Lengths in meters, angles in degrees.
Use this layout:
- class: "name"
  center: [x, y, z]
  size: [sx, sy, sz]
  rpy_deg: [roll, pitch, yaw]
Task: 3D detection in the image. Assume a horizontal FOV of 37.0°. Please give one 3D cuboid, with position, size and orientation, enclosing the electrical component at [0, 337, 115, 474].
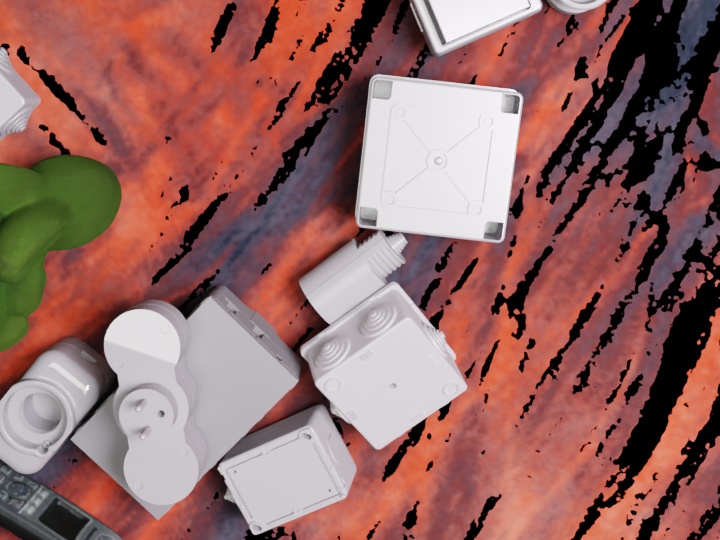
- class: "electrical component"
  center: [-0.235, 0.103, 0.809]
  size: [0.054, 0.059, 0.095]
  rpy_deg: [40, 99, -5]

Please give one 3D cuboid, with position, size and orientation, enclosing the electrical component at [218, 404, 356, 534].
- class: "electrical component"
  center: [-0.059, 0.151, 0.814]
  size: [0.096, 0.061, 0.061]
  rpy_deg: [-25, 98, 14]

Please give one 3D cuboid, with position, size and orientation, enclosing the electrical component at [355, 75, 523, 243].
- class: "electrical component"
  center: [0.055, -0.080, 0.769]
  size: [0.109, 0.056, 0.108]
  rpy_deg: [7, 100, 1]

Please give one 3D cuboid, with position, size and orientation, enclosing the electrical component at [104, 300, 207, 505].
- class: "electrical component"
  center: [-0.142, 0.094, 0.733]
  size: [0.052, 0.073, 0.138]
  rpy_deg: [-7, 99, 2]

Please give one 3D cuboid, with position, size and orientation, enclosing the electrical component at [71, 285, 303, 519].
- class: "electrical component"
  center: [-0.126, 0.096, 0.803]
  size: [0.089, 0.061, 0.150]
  rpy_deg: [44, 98, -5]

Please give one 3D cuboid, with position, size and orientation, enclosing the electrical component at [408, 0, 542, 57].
- class: "electrical component"
  center: [0.083, -0.194, 0.746]
  size: [0.096, 0.061, 0.061]
  rpy_deg: [-23, 98, 6]

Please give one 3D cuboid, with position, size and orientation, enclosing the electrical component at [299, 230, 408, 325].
- class: "electrical component"
  center: [0.000, 0.000, 0.791]
  size: [0.081, 0.043, 0.043]
  rpy_deg: [-37, 97, 8]

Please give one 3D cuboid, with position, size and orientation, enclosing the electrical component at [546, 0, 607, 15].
- class: "electrical component"
  center: [0.151, -0.201, 0.746]
  size: [0.045, 0.055, 0.045]
  rpy_deg: [0, 100, 2]

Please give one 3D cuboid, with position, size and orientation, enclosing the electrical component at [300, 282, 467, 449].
- class: "electrical component"
  center: [0.019, 0.072, 0.785]
  size: [0.100, 0.048, 0.099]
  rpy_deg: [-36, 121, 7]

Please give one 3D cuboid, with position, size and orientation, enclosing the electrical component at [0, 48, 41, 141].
- class: "electrical component"
  center: [-0.294, -0.125, 0.777]
  size: [0.100, 0.048, 0.099]
  rpy_deg: [-41, 96, 8]
